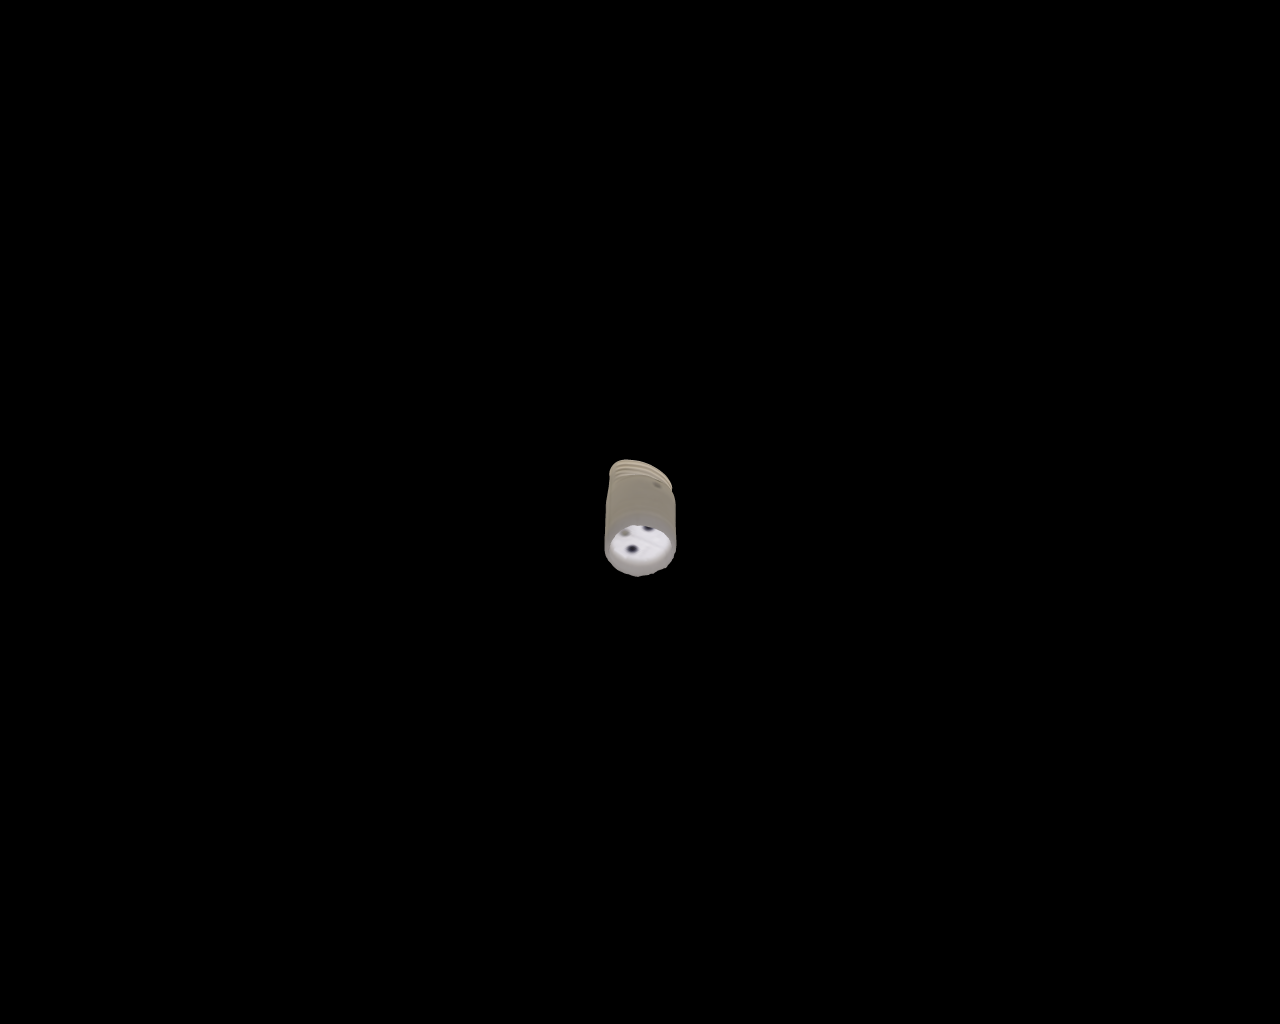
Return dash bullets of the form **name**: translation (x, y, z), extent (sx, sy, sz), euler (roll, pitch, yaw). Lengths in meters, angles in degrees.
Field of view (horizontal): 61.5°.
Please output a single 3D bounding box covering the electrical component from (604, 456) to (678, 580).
- **electrical component**: translation (0.001, -0.003, 0.650), extent (0.043, 0.043, 0.081), euler (0, 40, 0)
